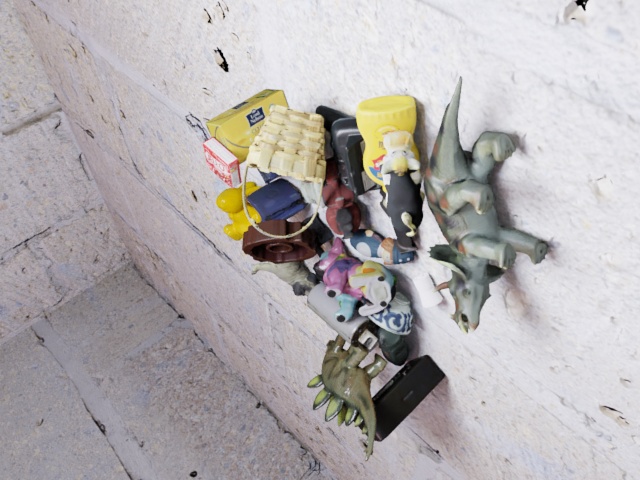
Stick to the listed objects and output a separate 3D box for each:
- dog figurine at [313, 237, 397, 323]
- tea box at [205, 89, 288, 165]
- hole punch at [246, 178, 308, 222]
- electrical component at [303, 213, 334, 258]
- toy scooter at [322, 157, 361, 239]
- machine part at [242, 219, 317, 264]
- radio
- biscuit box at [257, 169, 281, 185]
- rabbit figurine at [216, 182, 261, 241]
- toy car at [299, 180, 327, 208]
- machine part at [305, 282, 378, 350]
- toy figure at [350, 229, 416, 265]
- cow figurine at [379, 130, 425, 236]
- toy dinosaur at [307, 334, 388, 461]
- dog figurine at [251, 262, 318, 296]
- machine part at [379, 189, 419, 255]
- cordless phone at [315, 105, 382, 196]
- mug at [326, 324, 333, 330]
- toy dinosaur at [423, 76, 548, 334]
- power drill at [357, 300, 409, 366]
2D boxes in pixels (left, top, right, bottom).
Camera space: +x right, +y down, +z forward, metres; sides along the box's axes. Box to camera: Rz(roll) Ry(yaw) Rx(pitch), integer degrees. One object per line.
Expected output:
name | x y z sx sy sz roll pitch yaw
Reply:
dog figurine | 0.075 0.072 1.232 0.219 0.192 0.108 -89 -24 -58
tea box | -0.144 -0.241 1.142 0.068 0.169 0.098 23 143 48
hole punch | -0.109 -0.091 1.326 0.092 0.142 0.116 66 163 -17
electrical component | -0.003 -0.004 1.343 0.119 0.048 0.075 53 155 -2
toy scooter | 0.044 -0.070 1.104 0.135 0.075 0.183 -101 -4 -59
machine part | -0.095 0.005 1.271 0.179 0.179 0.056 128 143 -63
radio | 0.188 0.384 1.311 0.073 0.229 0.131 50 159 7
biscuit box | -0.108 -0.170 1.222 0.062 0.059 0.203 60 174 -8
rabbit figurine | -0.205 -0.083 1.456 0.122 0.162 0.173 29 167 43
toy car | -0.026 -0.162 1.174 0.074 0.056 0.201 21 140 48
machine part | 0.047 0.172 1.260 0.243 0.079 0.079 35 149 41
toy figure | 0.132 0.019 1.143 0.155 0.058 0.064 23 167 43
cow figurine | 0.132 -0.089 0.869 0.068 0.098 0.167 -7 132 13
toy dinosaur | 0.070 0.343 1.292 0.105 0.198 0.472 33 -179 -15
dog figurine | -0.077 0.059 1.523 0.191 0.121 0.172 22 130 3
machine part | 0.151 -0.035 1.044 0.138 0.039 0.084 66 174 -33
cordless phone | 0.048 -0.177 1.033 0.184 0.089 0.146 41 155 47
mug | 0.046 0.175 1.463 0.110 0.081 0.107 35 138 41
toy dinosaur | 0.224 -0.053 0.844 0.192 0.131 0.404 8 123 55
power drill | 0.137 0.224 1.345 0.207 0.086 0.231 51 173 21
